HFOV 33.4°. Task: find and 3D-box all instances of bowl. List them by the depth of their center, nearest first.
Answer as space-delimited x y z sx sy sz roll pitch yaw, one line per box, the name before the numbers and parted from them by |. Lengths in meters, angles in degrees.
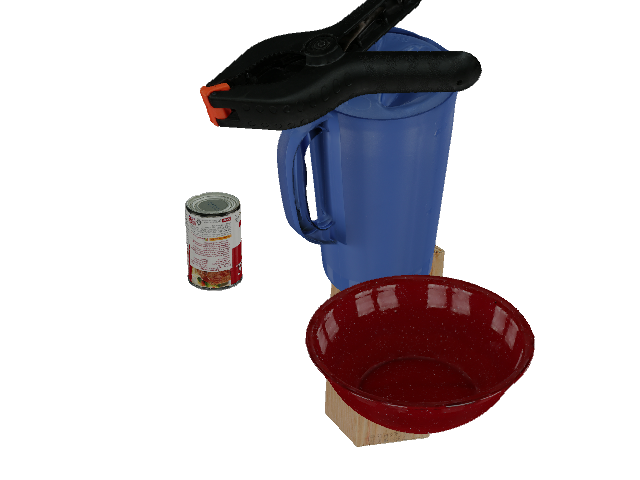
bowl | 0.070 0.089 0.768 0.162 0.055 0.162 -1 31 0

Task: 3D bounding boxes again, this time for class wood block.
wood block | 0.066 0.100 1.127 0.090 0.206 0.091 -3 17 -21

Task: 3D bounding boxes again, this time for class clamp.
clamp | 0.013 -0.106 0.669 0.171 0.039 0.120 -27 39 -6

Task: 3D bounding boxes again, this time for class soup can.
soup can | -0.129 0.000 1.295 0.068 0.102 0.068 1 26 0

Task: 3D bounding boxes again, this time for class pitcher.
pitcher | 0.044 -0.055 0.962 0.149 0.243 0.145 2 44 4
